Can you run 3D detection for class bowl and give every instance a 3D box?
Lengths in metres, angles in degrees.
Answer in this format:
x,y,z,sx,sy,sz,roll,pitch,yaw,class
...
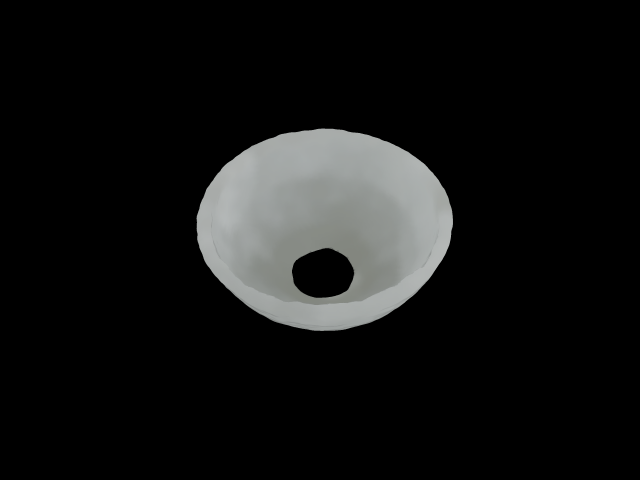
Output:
x,y,z,sx,sy,sz,roll,pitch,yaw,class
0.004,0.001,0.400,0.167,0.075,0.167,0,50,0,bowl
